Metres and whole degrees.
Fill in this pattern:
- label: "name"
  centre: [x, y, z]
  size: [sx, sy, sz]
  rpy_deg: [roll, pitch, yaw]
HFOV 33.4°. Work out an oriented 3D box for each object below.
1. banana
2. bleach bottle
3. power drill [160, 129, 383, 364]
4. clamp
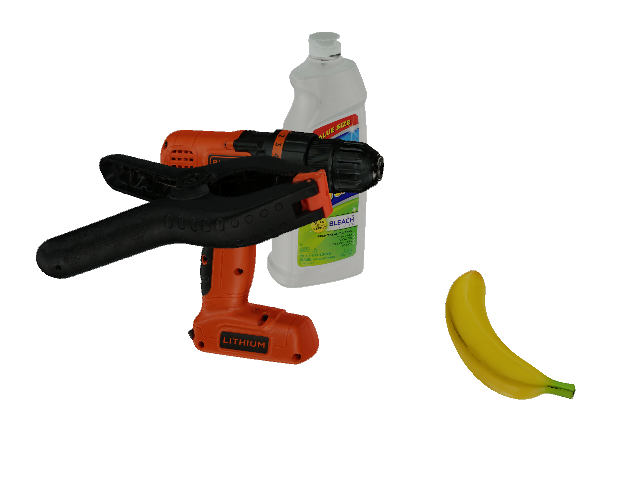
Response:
- label: "banana"
  centre: [0.148, 0.085, 0.948]
  size: [0.069, 0.037, 0.198]
  rpy_deg: [5, 28, -22]
- label: "bleach bottle"
  centre: [-0.004, -0.080, 1.062]
  size: [0.102, 0.251, 0.068]
  rpy_deg: [-10, 28, -18]
- label: "power drill"
  centre: [-0.039, 0.002, 0.866]
  size: [0.185, 0.188, 0.057]
  rpy_deg: [5, 15, 20]
- label: "clamp"
  centre: [-0.082, -0.016, 0.632]
  size: [0.172, 0.039, 0.120]
  rpy_deg: [-1, 39, 24]
